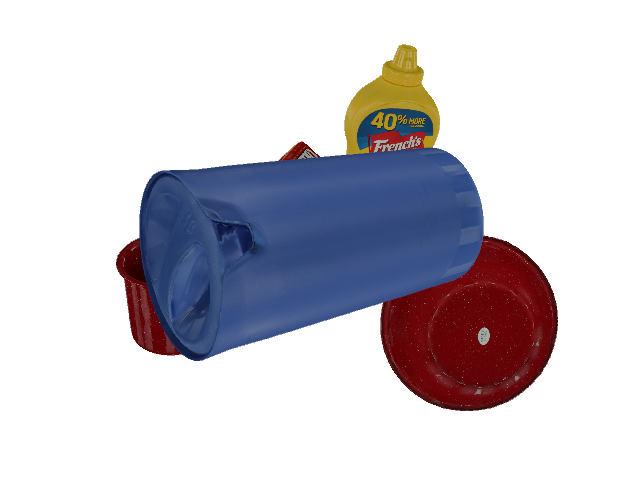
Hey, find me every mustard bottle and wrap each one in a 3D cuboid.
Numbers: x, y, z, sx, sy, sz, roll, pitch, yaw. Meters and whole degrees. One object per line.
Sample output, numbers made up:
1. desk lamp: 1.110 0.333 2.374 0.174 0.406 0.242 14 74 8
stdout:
1. mustard bottle: 0.070 -0.104 1.083 0.096 0.192 0.058 3 27 -13

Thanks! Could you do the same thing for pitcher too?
1. pitcher: -0.008 0.001 0.799 0.242 0.145 0.149 -11 36 -30

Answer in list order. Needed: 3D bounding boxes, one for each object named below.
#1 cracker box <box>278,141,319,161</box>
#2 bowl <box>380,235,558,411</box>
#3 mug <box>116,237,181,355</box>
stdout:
1. cracker box: -0.086 -0.002 1.231 0.214 0.072 0.164 -46 5 26
2. bowl: 0.135 0.078 0.933 0.162 0.162 0.055 0 6 -3
3. mug: -0.127 0.055 0.955 0.093 0.081 0.117 -18 36 -26
